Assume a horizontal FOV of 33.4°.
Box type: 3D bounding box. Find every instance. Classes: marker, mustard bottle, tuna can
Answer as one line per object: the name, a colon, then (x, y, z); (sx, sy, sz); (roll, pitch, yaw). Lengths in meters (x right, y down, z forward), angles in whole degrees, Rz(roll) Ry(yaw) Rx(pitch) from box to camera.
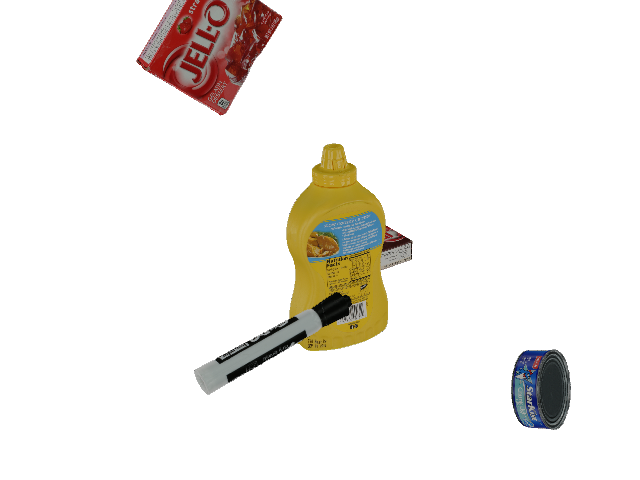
marker: (-0.030, 0.068, 0.729); (0.121, 0.020, 0.020); (-28, 11, -21)
mustard bottle: (0.015, 0.004, 0.997); (0.096, 0.192, 0.058); (-12, 24, -24)
tuna can: (0.239, 0.161, 1.155); (0.034, 0.086, 0.085); (-3, -2, 35)

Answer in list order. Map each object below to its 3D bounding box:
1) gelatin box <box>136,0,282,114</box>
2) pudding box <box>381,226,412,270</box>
gelatin box: (-0.082, -0.150, 0.797); (0.073, 0.089, 0.030); (29, 6, -33)
pudding box: (0.069, 0.013, 1.619); (0.113, 0.039, 0.090); (-20, 31, -27)
